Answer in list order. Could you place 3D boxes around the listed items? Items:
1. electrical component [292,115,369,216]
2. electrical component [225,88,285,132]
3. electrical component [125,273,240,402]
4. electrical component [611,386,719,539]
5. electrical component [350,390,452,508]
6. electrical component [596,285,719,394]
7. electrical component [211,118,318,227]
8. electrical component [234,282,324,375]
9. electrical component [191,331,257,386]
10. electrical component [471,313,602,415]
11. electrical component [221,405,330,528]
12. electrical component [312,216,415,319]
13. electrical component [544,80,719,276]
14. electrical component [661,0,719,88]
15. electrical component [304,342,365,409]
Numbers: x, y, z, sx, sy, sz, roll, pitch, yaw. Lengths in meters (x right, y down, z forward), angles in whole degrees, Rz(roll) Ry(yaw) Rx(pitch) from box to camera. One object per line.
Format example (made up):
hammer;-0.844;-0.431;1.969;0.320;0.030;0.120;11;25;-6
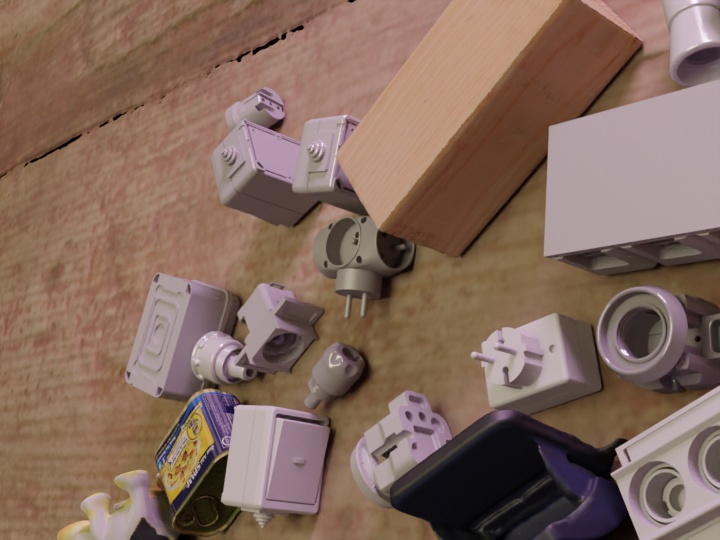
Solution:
electrical component;-0.011;-0.084;0.864;0.061;0.096;0.061;2;78;49
electrical component;-0.100;-0.149;1.035;0.046;0.040;0.040;-28;57;32
electrical component;-0.168;0.066;1.022;0.078;0.057;0.113;14;88;50
electrical component;0.207;0.105;0.576;0.121;0.063;0.078;-41;49;32
electrical component;0.031;0.135;0.771;0.057;0.058;0.078;-40;50;29
electrical component;0.178;0.041;0.636;0.078;0.057;0.058;-15;66;45
electrical component;-0.089;-0.084;0.954;0.061;0.096;0.061;-41;49;32
electrical component;-0.075;0.049;0.933;0.081;0.042;0.063;-50;43;24
electrical component;-0.118;0.084;0.970;0.062;0.048;0.048;15;88;43
electrical component;0.105;0.059;0.697;0.066;0.077;0.047;-27;58;40
electrical component;-0.067;0.160;0.869;0.061;0.062;0.096;-7;72;48
electrical component;0.000;0.000;0.863;0.077;0.044;0.079;-7;71;47
electrical component;0.191;-0.053;0.649;0.150;0.062;0.089;-11;69;47
electrical component;0.212;-0.153;0.678;0.044;0.044;0.065;-30;51;39
electrical component;-0.025;0.089;0.868;0.061;0.035;0.035;-52;44;27
